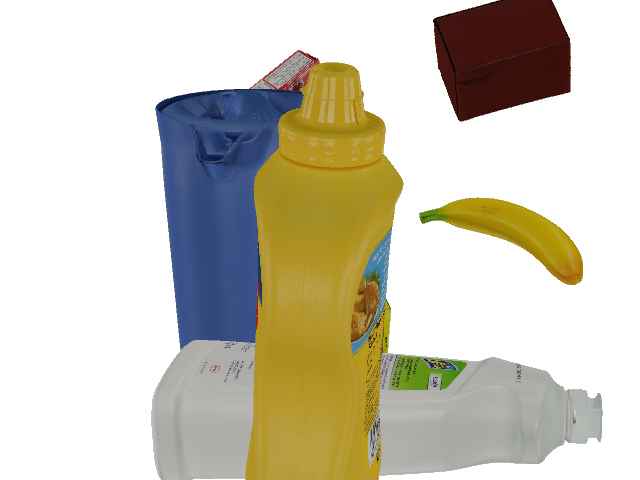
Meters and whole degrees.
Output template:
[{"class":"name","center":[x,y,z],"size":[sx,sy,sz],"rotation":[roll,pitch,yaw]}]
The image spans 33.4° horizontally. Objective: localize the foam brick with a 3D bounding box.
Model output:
[{"class":"foam brick","center":[0.119,-0.122,0.701],"size":[0.078,0.051,0.053],"rotation":[-14,-34,2]}]

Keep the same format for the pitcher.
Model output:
[{"class":"pitcher","center":[-0.045,0.011,0.788],"size":[0.149,0.243,0.145],"rotation":[-11,22,-29]}]

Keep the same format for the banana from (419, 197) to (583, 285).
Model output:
[{"class":"banana","center":[0.188,-0.005,1.036],"size":[0.069,0.037,0.198],"rotation":[-39,38,-24]}]

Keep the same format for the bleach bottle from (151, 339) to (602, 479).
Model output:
[{"class":"bleach bottle","center":[0.036,0.102,0.626],"size":[0.251,0.068,0.102],"rotation":[1,18,9]}]

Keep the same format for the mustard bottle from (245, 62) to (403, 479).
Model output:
[{"class":"mustard bottle","center":[0.001,0.023,0.436],"size":[0.058,0.192,0.096],"rotation":[8,25,10]}]

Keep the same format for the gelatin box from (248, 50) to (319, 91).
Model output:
[{"class":"gelatin box","center":[-0.035,-0.119,0.976],"size":[0.030,0.089,0.073],"rotation":[36,-25,29]}]

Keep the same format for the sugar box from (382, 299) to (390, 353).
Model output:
[{"class":"sugar box","center":[-0.025,0.099,1.009],"size":[0.176,0.093,0.048],"rotation":[-1,25,-8]}]
